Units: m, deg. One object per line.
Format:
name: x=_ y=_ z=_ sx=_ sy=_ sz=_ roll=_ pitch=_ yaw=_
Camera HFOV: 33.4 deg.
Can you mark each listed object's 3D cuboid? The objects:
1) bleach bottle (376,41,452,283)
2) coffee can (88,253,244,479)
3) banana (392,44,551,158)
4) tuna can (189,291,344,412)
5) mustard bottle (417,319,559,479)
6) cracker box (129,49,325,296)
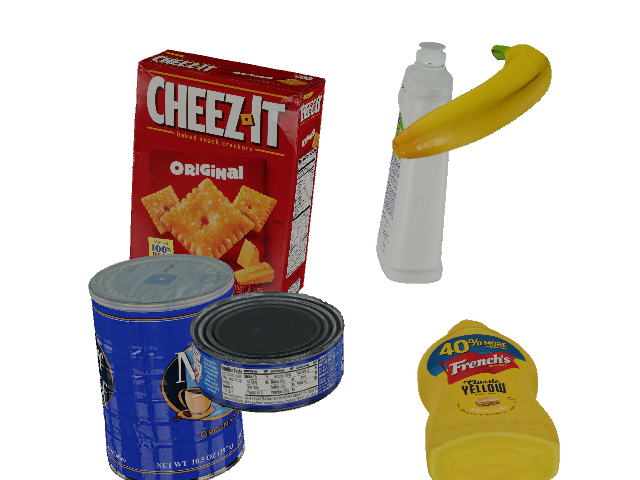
bleach bottle: x=0.107 y=-0.086 z=1.152 sx=0.068 sy=0.251 sz=0.102 roll=1 pitch=26 yaw=-8
coffee can: x=-0.110 y=0.092 z=0.777 sx=0.103 sy=0.140 sz=0.103 roll=-2 pitch=18 yaw=0
banana: x=0.126 y=-0.106 z=0.794 sx=0.070 sy=0.037 sz=0.197 roll=-10 pitch=21 yaw=39
tuna can: x=-0.029 y=0.061 z=0.597 sx=0.086 sy=0.034 sz=0.086 roll=-1 pitch=22 yaw=0
mustard bottle: x=0.126 y=0.119 z=0.849 sx=0.096 sy=0.058 sz=0.191 roll=-5 pitch=26 yaw=3
cracker box: x=-0.092 y=-0.057 z=1.005 sx=0.164 sy=0.214 sz=0.072 roll=13 pitch=24 yaw=15
